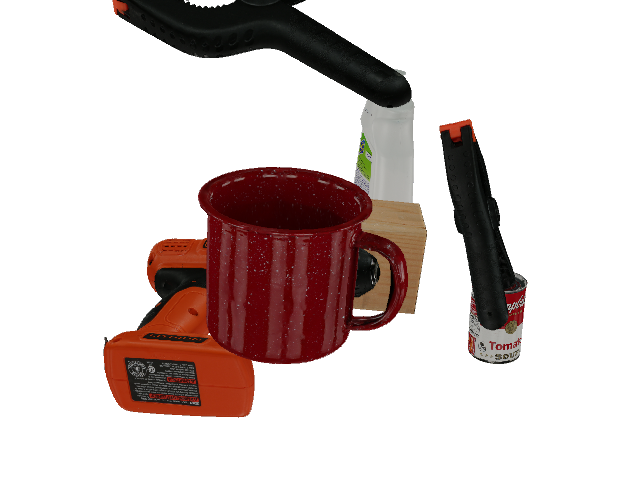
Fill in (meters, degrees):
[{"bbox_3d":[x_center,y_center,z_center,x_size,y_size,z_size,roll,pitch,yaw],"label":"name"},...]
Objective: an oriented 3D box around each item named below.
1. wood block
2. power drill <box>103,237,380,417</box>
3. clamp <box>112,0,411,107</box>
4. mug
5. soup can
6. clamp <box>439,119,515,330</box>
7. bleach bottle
[{"bbox_3d":[-0.006,0.008,1.063,0.206,0.091,0.090,6,21,-2],"label":"wood block"},{"bbox_3d":[-0.060,0.053,0.771,0.184,0.057,0.187,-1,25,15],"label":"power drill"},{"bbox_3d":[-0.034,-0.149,0.699,0.210,0.164,0.036,-2,-38,-1],"label":"clamp"},{"bbox_3d":[-0.009,0.016,0.579,0.117,0.081,0.093,11,25,14],"label":"mug"},{"bbox_3d":[0.223,0.096,1.351,0.068,0.102,0.068,1,22,0],"label":"soup can"},{"bbox_3d":[0.131,-0.012,0.889,0.039,0.171,0.120,-17,19,12],"label":"clamp"},{"bbox_3d":[0.074,-0.069,1.226,0.068,0.251,0.103,-2,23,-18],"label":"bleach bottle"}]
